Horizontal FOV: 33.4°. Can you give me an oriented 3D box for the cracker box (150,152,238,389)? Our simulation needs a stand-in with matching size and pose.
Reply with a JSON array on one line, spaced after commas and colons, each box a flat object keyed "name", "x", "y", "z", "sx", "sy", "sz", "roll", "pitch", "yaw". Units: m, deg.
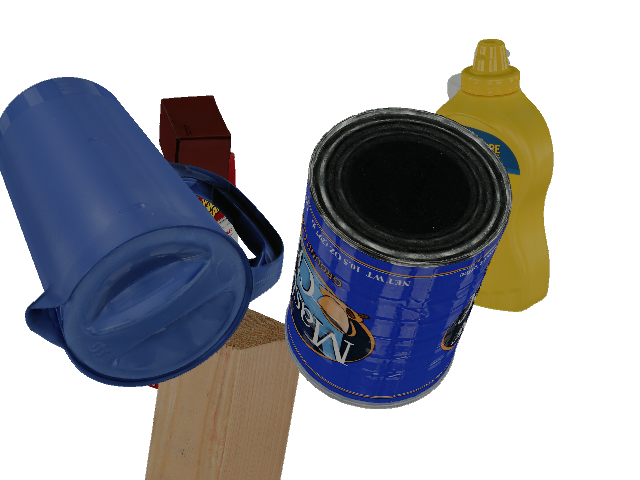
[{"name": "cracker box", "x": -0.156, "y": 0.026, "z": 1.145, "sx": 0.072, "sy": 0.214, "sz": 0.164, "roll": 14, "pitch": 34, "yaw": 22}]

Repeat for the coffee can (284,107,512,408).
[{"name": "coffee can", "x": 0.037, "y": 0.013, "z": 0.579, "sx": 0.102, "sy": 0.103, "sz": 0.140, "roll": 0, "pitch": -37, "yaw": -8}]

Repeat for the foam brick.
[{"name": "foam brick", "x": -0.118, "y": -0.094, "z": 0.994, "sx": 0.053, "sy": 0.051, "sz": 0.078, "roll": -5, "pitch": 37, "yaw": -17}]

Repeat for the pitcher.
[{"name": "pitcher", "x": -0.146, "y": -0.021, "z": 0.780, "sx": 0.149, "sy": 0.145, "sz": 0.243, "roll": 38, "pitch": 10, "yaw": -46}]

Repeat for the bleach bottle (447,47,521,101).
[{"name": "bleach bottle", "x": 0.127, "y": -0.062, "z": 0.977, "sx": 0.103, "sy": 0.251, "sz": 0.068, "roll": 28, "pitch": 40, "yaw": 27}]

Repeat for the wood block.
[{"name": "wood block", "x": -0.089, "y": 0.171, "z": 0.950, "sx": 0.090, "sy": 0.206, "sz": 0.090, "roll": 20, "pitch": 17, "yaw": 35}]

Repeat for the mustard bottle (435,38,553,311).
[{"name": "mustard bottle", "x": 0.121, "y": -0.049, "z": 0.770, "sx": 0.058, "sy": 0.192, "sz": 0.096, "roll": -23, "pitch": 31, "yaw": -39}]
